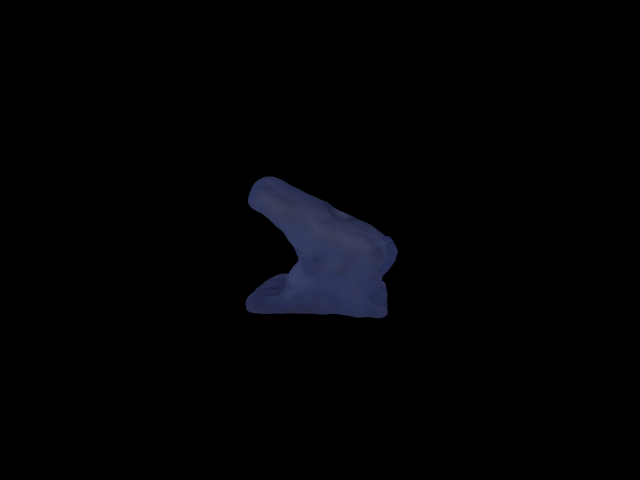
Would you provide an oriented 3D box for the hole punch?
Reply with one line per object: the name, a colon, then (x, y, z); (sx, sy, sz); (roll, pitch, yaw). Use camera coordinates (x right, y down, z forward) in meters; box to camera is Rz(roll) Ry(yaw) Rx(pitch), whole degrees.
hole punch: (0.004, 0.001, 0.400); (0.101, 0.091, 0.109); (1, 7, 5)
